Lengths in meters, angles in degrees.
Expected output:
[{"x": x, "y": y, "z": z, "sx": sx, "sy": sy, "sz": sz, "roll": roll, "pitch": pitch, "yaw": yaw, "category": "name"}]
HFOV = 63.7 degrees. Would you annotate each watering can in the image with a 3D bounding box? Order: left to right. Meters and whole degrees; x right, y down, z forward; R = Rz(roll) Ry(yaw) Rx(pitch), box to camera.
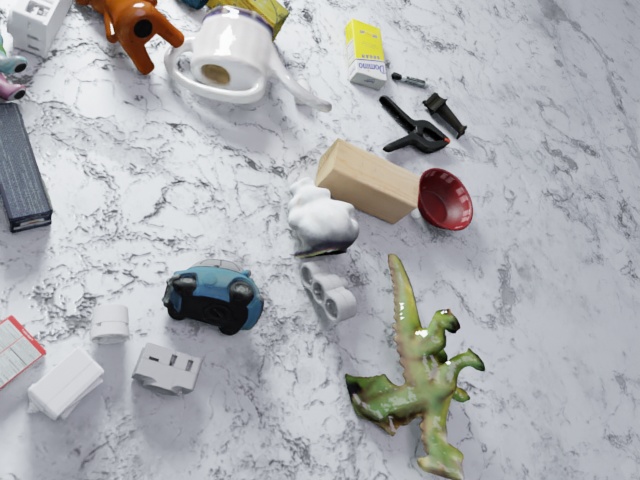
[{"x": -0.140, "y": -0.368, "z": 1.070, "sx": 0.347, "sy": 0.102, "sz": 0.229, "roll": 9, "pitch": 62, "yaw": -8, "category": "watering can"}]

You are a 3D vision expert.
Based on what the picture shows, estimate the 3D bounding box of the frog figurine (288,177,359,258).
[{"x": 0.003, "y": -0.051, "z": 1.004, "sx": 0.138, "sy": 0.121, "sz": 0.160, "roll": -8, "pitch": 82, "yaw": -12, "category": "frog figurine"}]

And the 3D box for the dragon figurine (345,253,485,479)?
[{"x": 0.159, "y": 0.240, "z": 0.966, "sx": 0.245, "sy": 0.119, "sz": 0.415, "roll": -23, "pitch": 70, "yaw": -27, "category": "dragon figurine"}]
